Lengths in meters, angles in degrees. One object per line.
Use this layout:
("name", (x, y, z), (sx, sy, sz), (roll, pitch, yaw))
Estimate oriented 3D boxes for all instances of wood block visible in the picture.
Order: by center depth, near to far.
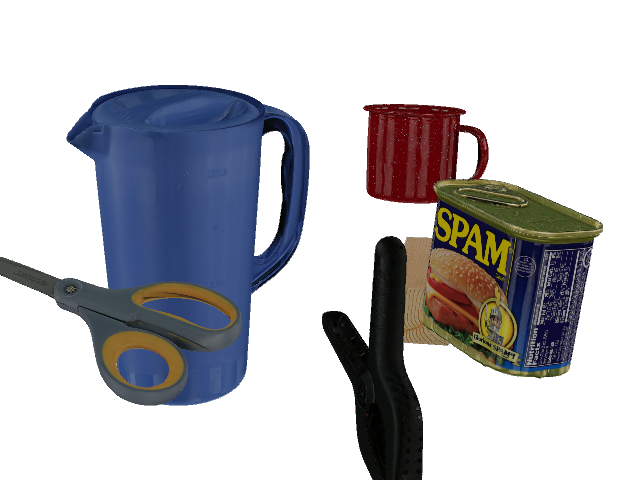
("wood block", (0.163, 0.073, 1.633), (0.091, 0.090, 0.206), (3, 22, 10))

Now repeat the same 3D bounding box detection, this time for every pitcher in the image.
("pitcher", (-0.102, 0.003, 0.854), (0.149, 0.243, 0.144), (11, 25, 20))

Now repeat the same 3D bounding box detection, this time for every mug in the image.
("mug", (0.095, -0.078, 0.966), (0.117, 0.081, 0.093), (6, 12, 20))

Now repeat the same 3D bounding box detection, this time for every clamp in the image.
("clamp", (0.051, 0.111, 0.862), (0.036, 0.210, 0.165), (-2, -33, -19))

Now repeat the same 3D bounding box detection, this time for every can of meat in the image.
("can of meat", (0.101, 0.019, 0.592), (0.057, 0.084, 0.102), (-3, 20, -28))

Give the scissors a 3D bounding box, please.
("scissors", (-0.148, 0.047, 0.634), (0.202, 0.016, 0.096), (7, 45, 10))
